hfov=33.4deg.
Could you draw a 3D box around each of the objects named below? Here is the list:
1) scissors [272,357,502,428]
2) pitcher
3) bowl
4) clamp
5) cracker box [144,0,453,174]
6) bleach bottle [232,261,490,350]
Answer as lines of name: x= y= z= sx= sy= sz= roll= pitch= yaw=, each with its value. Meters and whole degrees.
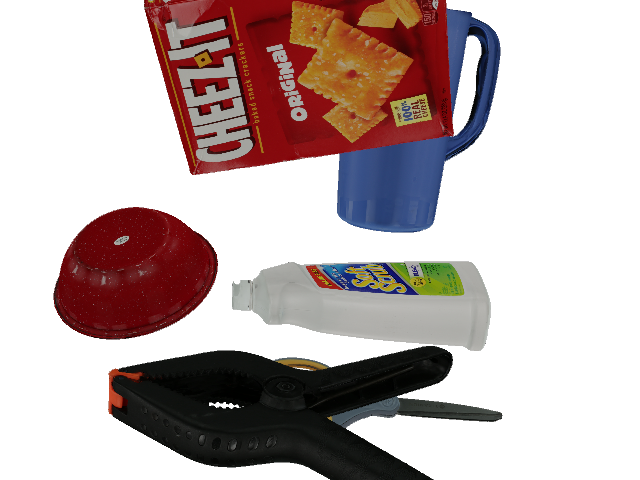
scissors: x=0.042 y=0.148 z=0.879 sx=0.202 sy=0.016 sz=0.096 roll=16 pitch=46 yaw=11
pitcher: x=0.093 y=-0.135 z=1.149 sx=0.149 sy=0.243 sz=0.144 roll=13 pitch=14 yaw=30
bowl: x=-0.181 y=0.018 z=1.011 sx=0.162 sy=0.055 sz=0.162 roll=-7 pitch=41 yaw=6
clamp: x=-0.015 y=0.095 z=0.617 sx=0.210 sy=0.036 sz=0.164 roll=9 pitch=24 yaw=7
cracker box: x=-0.011 y=-0.142 z=0.805 sx=0.213 sy=0.072 sz=0.164 roll=-9 pitch=-45 yaw=1
bleach bottle: x=0.037 y=0.062 z=1.076 sx=0.250 sy=0.068 sz=0.102 roll=1 pitch=29 yaw=-6
